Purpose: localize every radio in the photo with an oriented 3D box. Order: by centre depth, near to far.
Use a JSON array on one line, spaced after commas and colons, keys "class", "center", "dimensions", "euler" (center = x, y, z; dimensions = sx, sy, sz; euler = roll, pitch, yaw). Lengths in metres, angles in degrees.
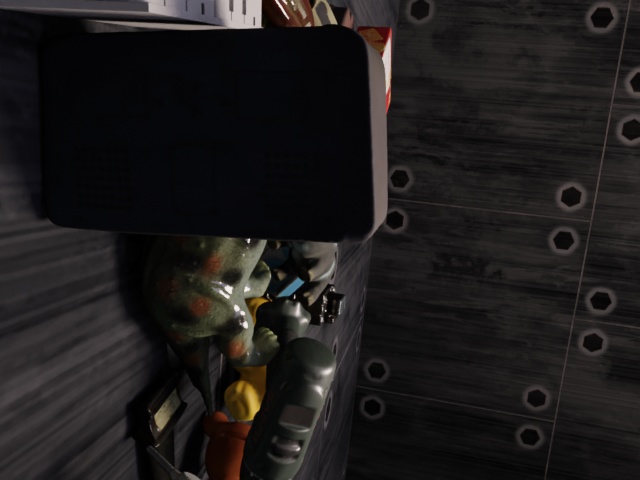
[{"class": "radio", "center": [-0.070, -0.070, 0.365], "dimensions": [0.073, 0.230, 0.131], "euler": [-41, 133, -74]}]

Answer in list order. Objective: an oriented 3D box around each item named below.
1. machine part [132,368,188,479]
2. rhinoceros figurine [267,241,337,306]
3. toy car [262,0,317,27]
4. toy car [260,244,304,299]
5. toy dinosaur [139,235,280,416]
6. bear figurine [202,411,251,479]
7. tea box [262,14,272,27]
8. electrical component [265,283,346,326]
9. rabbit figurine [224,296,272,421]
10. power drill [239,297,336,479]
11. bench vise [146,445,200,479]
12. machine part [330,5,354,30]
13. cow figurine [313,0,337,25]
[{"class": "machine part", "center": [-0.165, 0.214, 0.566], "dimensions": [0.084, 0.039, 0.138], "euler": [-77, 169, -69]}, {"class": "rhinoceros figurine", "center": [-0.001, -0.002, 0.650], "dimensions": [0.112, 0.073, 0.190], "euler": [-38, 156, -30]}, {"class": "toy car", "center": [-0.052, -0.263, 0.531], "dimensions": [0.202, 0.053, 0.089], "euler": [40, 47, -52]}, {"class": "toy car", "center": [-0.055, 0.027, 0.822], "dimensions": [0.109, 0.103, 0.161], "euler": [-41, 180, -3]}, {"class": "toy dinosaur", "center": [-0.102, 0.006, 0.513], "dimensions": [0.131, 0.192, 0.404], "euler": [36, -74, 56]}, {"class": "bear figurine", "center": [-0.121, 0.328, 0.674], "dimensions": [0.196, 0.120, 0.131], "euler": [-78, 173, -50]}, {"class": "tea box", "center": [-0.079, -0.223, 0.626], "dimensions": [0.098, 0.068, 0.170], "euler": [86, 15, -47]}, {"class": "electrical component", "center": [-0.023, 0.110, 0.968], "dimensions": [0.115, 0.134, 0.058], "euler": [-34, 131, -78]}, {"class": "rabbit figurine", "center": [-0.075, 0.160, 0.808], "dimensions": [0.162, 0.122, 0.173], "euler": [-52, 129, -75]}, {"class": "power drill", "center": [-0.056, 0.183, 0.637], "dimensions": [0.207, 0.086, 0.231], "euler": [-92, -157, -63]}, {"class": "bench vise", "center": [-0.151, 0.299, 0.419], "dimensions": [0.240, 0.129, 0.223], "euler": [-61, 143, -14]}, {"class": "machine part", "center": [0.005, -0.297, 0.971], "dimensions": [0.200, 0.087, 0.201], "euler": [82, 17, -55]}, {"class": "cow figurine", "center": [-0.018, -0.307, 0.749], "dimensions": [0.127, 0.085, 0.194], "euler": [-39, 107, -77]}]
